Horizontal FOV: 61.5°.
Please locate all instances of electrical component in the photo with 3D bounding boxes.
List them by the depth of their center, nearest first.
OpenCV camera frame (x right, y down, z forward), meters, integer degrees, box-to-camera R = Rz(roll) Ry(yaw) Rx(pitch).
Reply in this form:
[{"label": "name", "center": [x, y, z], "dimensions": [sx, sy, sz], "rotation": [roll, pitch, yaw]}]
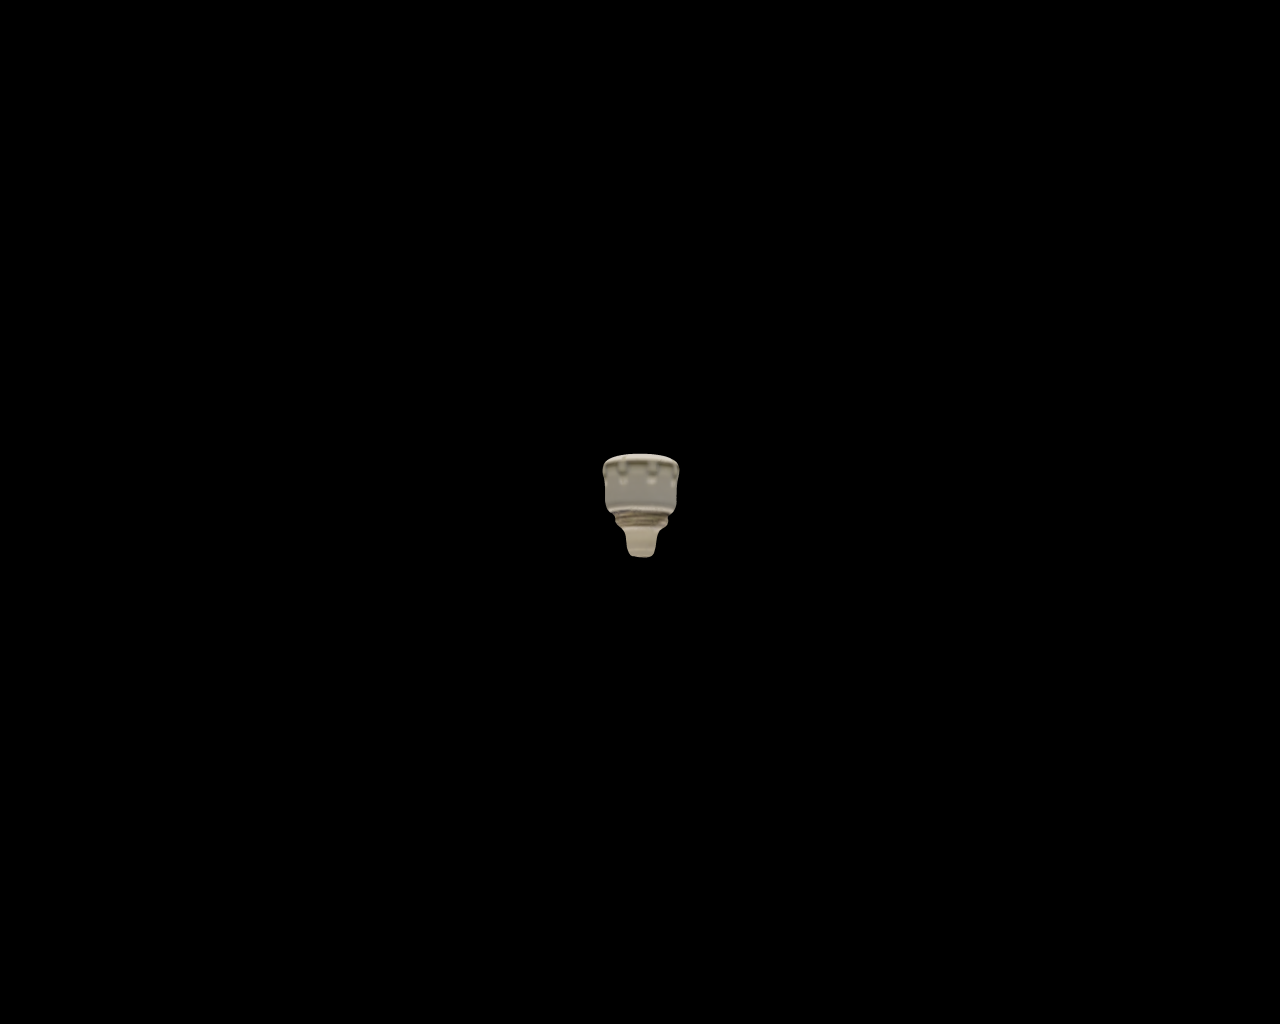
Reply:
[{"label": "electrical component", "center": [0.001, -0.003, 0.650], "dimensions": [0.048, 0.062, 0.048], "rotation": [0, -6, 0]}]
